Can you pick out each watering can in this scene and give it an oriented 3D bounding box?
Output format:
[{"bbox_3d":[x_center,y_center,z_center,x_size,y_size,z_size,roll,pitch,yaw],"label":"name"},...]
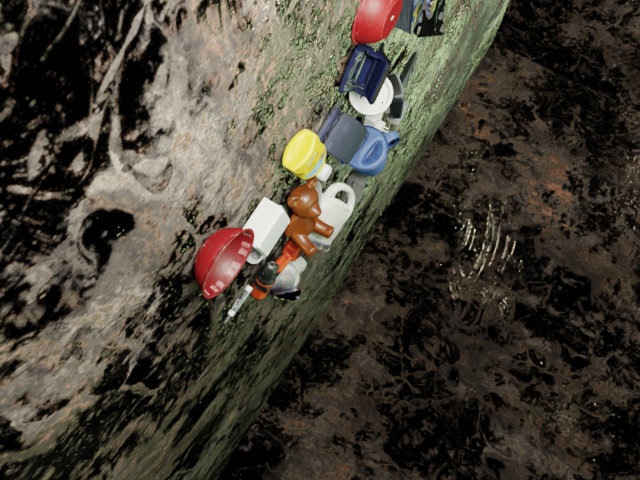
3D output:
[{"bbox_3d":[0.005,-0.077,1.540,0.105,0.223,0.346,32,8,24],"label":"watering can"}]

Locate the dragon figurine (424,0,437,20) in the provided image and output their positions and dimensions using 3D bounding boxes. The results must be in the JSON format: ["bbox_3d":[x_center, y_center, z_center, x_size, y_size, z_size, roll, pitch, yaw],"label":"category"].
[{"bbox_3d":[0.286,-0.700,1.074,0.122,0.400,0.248,20,47,11],"label":"dragon figurine"}]

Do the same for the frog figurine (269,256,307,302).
[{"bbox_3d":[-0.102,0.099,1.583,0.122,0.163,0.135,-6,-26,4],"label":"frog figurine"}]
